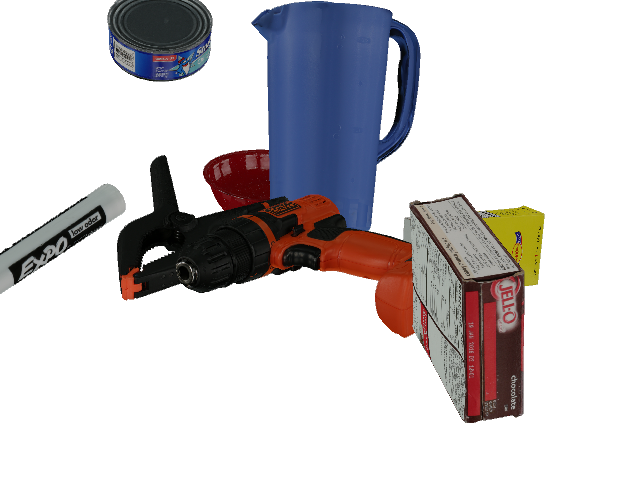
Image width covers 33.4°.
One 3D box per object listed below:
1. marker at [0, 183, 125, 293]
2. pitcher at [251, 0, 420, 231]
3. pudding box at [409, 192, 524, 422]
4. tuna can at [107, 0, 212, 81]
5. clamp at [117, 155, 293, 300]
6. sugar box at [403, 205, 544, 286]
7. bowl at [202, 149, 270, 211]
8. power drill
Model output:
[{"bbox_3d":[-0.149,0.007,0.550,0.020,0.020,0.120,0,30,44],"label":"marker"},{"bbox_3d":[0.015,-0.128,1.131,0.149,0.243,0.144,4,7,21],"label":"pitcher"},{"bbox_3d":[0.082,0.035,0.608,0.039,0.090,0.113,-8,26,-9],"label":"pudding box"},{"bbox_3d":[-0.133,-0.170,0.886,0.086,0.086,0.034,0,-42,-9],"label":"tuna can"},{"bbox_3d":[-0.145,-0.014,1.060,0.165,0.036,0.209,22,40,21],"label":"clamp"},{"bbox_3d":[0.180,0.014,1.256,0.175,0.093,0.048,-7,17,-30],"label":"sugar box"},{"bbox_3d":[-0.063,-0.056,1.292,0.162,0.055,0.162,4,26,-2],"label":"bowl"},{"bbox_3d":[0.006,0.017,0.834,0.188,0.057,0.184,18,27,32],"label":"power drill"}]
